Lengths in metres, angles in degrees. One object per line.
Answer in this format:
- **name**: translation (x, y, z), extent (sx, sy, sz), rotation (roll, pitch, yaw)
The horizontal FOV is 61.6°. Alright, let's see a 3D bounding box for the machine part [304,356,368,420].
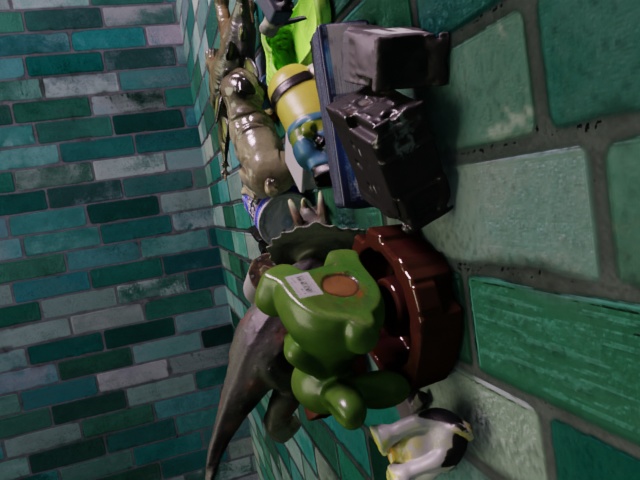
- **machine part**: translation (0.003, 0.182, 0.884), extent (0.201, 0.087, 0.201), rotation (116, 141, -62)

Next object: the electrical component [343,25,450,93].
- **electrical component**: translation (0.058, -0.171, 0.496), extent (0.119, 0.075, 0.047), rotation (-136, 40, -58)

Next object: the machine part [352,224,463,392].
- **machine part**: translation (0.088, 0.071, 0.581), extent (0.179, 0.056, 0.179), rotation (170, 90, -73)

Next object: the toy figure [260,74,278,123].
- **toy figure**: translation (-0.100, -0.258, 1.020), extent (0.064, 0.058, 0.154), rotation (-64, 4, -19)

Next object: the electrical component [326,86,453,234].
- **electrical component**: translation (0.061, -0.084, 0.514), extent (0.114, 0.058, 0.134), rotation (66, 172, -29)

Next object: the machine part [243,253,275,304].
- **machine part**: translation (-0.096, 0.076, 0.974), extent (0.243, 0.079, 0.079), rotation (130, 128, -71)

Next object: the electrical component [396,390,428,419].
- **electrical component**: translation (0.107, 0.194, 0.651), extent (0.094, 0.021, 0.063), rotation (99, 155, -50)

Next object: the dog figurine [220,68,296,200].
- **dog figurine**: translation (-0.111, -0.178, 0.895), extent (0.172, 0.121, 0.190), rotation (50, 163, 58)

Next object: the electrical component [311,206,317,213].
- **electrical component**: translation (-0.002, -0.004, 0.867), extent (0.078, 0.045, 0.102), rotation (10, -110, -77)

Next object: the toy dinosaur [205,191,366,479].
- **toy dinosaur**: translation (-0.045, 0.107, 0.670), extent (0.405, 0.131, 0.191), rotation (-59, -36, -38)

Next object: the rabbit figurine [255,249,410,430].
- **rabbit figurine**: translation (0.020, 0.118, 0.558), extent (0.159, 0.121, 0.170), rotation (39, 136, 40)

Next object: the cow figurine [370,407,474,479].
- **cow figurine**: translation (0.109, 0.215, 0.563), extent (0.167, 0.098, 0.068), rotation (70, 176, -65)

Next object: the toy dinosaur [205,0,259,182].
- **toy dinosaur**: translation (-0.186, -0.324, 1.115), extent (0.470, 0.105, 0.199), rotation (105, 161, -54)

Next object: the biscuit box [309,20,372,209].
- **biscuit box**: translation (0.035, -0.137, 0.610), extent (0.063, 0.059, 0.202), rotation (-154, 56, -79)

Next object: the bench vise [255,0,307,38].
- **bench vise**: translation (-0.018, -0.321, 0.545), extent (0.224, 0.129, 0.240), rotation (56, 139, 12)

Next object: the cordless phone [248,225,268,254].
- **cordless phone**: translation (-0.070, 0.049, 1.101), extent (0.147, 0.089, 0.184), rotation (-143, 34, -67)

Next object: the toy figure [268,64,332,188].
- **toy figure**: translation (-0.013, -0.158, 0.721), extent (0.082, 0.089, 0.180), rotation (130, 131, -59)

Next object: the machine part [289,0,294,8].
- **machine part**: translation (-0.073, -0.350, 0.900), extent (0.139, 0.039, 0.084), rotation (124, 139, -70)
